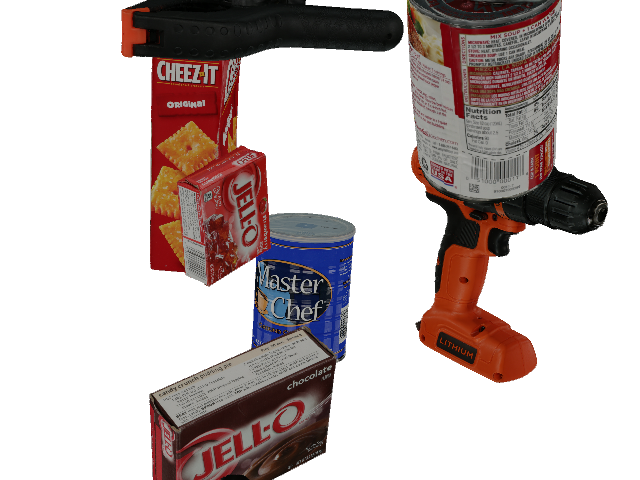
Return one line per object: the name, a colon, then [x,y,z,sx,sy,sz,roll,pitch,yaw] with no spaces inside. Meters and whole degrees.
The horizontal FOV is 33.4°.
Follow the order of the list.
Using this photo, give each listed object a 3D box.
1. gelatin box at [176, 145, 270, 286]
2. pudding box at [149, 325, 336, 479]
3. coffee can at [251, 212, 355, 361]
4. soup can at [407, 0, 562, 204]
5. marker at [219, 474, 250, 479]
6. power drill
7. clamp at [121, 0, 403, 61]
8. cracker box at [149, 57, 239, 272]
gelatin box: [-0.073,-0.019,0.832,0.030,0.089,0.073,23,39,33]
pudding box: [-0.047,0.111,0.646,0.113,0.090,0.039,-24,49,-30]
coffee can: [-0.019,0.050,1.123,0.103,0.140,0.103,3,14,-1]
soup can: [0.076,-0.075,0.490,0.068,0.102,0.068,-5,43,5]
marker: [-0.050,0.131,0.415,0.020,0.020,0.121,0,24,16]
power drill: [0.146,0.017,0.870,0.057,0.188,0.185,-14,27,-36]
clamp: [-0.048,-0.140,0.666,0.171,0.039,0.120,-6,21,-26]
cracker box: [-0.115,-0.098,1.011,0.072,0.214,0.164,5,24,-1]
